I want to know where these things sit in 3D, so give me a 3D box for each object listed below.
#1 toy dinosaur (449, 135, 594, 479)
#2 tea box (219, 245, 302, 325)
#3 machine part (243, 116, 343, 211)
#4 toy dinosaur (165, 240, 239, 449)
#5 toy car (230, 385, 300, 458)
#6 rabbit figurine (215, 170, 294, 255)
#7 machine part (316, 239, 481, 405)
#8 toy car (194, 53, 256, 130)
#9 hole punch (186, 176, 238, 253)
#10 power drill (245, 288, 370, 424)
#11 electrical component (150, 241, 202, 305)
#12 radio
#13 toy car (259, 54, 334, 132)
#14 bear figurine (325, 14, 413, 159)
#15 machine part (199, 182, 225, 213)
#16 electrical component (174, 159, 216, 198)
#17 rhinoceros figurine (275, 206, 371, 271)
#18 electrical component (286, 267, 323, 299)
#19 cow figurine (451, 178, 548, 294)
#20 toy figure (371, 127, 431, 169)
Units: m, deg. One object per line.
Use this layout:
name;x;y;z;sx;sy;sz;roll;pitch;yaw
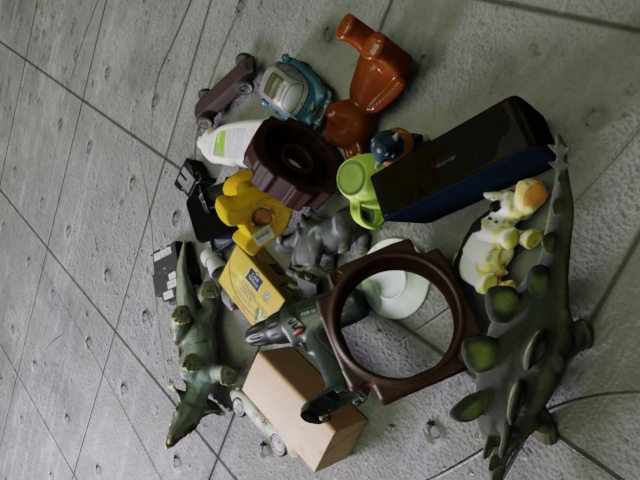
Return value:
toy dinosaur;0.248;0.120;0.638;0.105;0.198;0.470;13;99;37
tea box;-0.113;0.095;1.035;0.170;0.068;0.098;44;116;34
machine part;-0.045;-0.129;0.913;0.056;0.179;0.179;-48;59;42
toy dinosaur;-0.264;0.219;1.133;0.192;0.131;0.405;-48;45;51
toy car;-0.088;0.329;1.001;0.202;0.073;0.056;31;112;37
rabbit figurine;-0.120;-0.084;0.970;0.162;0.121;0.173;-41;36;-2
machine part;0.109;0.114;0.767;0.201;0.087;0.201;-24;70;1
toy car;-0.196;-0.310;1.132;0.202;0.053;0.089;-28;51;35
hole punch;-0.201;-0.044;1.114;0.116;0.092;0.142;-19;68;0
power drill;-0.013;0.190;0.884;0.232;0.085;0.207;-28;43;12
electrical component;-0.331;0.079;1.232;0.115;0.058;0.134;-21;75;40
radio;0.197;-0.096;0.732;0.230;0.131;0.073;-26;72;38
toy car;-0.056;-0.268;0.978;0.162;0.103;0.109;48;119;34
bear figurine;0.056;-0.235;0.865;0.195;0.132;0.120;-52;47;20
machine part;-0.169;-0.089;1.064;0.139;0.039;0.084;-8;78;-2
electrical component;-0.291;-0.145;1.212;0.119;0.047;0.074;50;118;28
rhinoceros figurine;-0.002;-0.003;0.939;0.190;0.073;0.112;-20;77;38
electrical component;-0.017;0.083;0.957;0.094;0.021;0.063;23;141;22
cow figurine;0.243;-0.011;0.733;0.098;0.068;0.167;42;115;57
toy figure;0.118;-0.131;0.786;0.058;0.154;0.064;19;102;37
